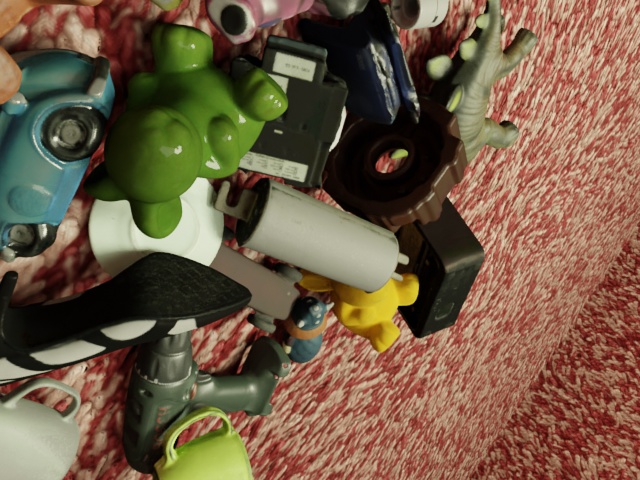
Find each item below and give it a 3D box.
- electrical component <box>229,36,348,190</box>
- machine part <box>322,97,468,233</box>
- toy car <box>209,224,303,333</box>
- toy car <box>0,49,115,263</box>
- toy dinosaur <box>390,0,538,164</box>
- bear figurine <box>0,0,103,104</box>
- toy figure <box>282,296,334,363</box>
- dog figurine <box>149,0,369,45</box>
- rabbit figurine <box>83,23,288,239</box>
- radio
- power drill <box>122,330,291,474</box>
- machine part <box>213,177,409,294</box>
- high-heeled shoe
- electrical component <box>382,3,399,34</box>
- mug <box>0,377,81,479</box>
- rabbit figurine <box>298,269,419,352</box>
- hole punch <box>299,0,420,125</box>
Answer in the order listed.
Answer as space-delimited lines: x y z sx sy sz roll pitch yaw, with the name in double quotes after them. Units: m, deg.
-0.036 -0.126 0.527 0.115 0.058 0.134 13 112 -9 "electrical component"
0.089 -0.095 0.657 0.179 0.180 0.056 -55 147 -6 "machine part"
-0.095 0.045 0.632 0.202 0.053 0.089 35 76 -50 "toy car"
-0.216 -0.071 0.379 0.103 0.109 0.161 26 108 -28 "toy car"
0.198 -0.163 0.801 0.198 0.105 0.470 -28 137 -26 "toy dinosaur"
-0.223 -0.181 0.260 0.120 0.132 0.195 -53 150 -15 "bear figurine"
-0.022 0.121 0.745 0.064 0.058 0.154 -57 166 -36 "toy figure"
-0.051 -0.244 0.443 0.108 0.192 0.219 -61 178 33 "dog figurine"
-0.124 -0.081 0.422 0.159 0.121 0.170 -46 -167 24 "rabbit figurine"
0.166 0.046 0.825 0.073 0.131 0.229 -19 147 -14 "radio"
-0.133 0.167 0.652 0.207 0.086 0.231 1 116 -54 "power drill"
-0.001 -0.002 0.587 0.243 0.079 0.079 21 99 -26 "machine part"
-0.192 0.085 0.485 0.248 0.086 0.145 10 127 -36 "high-heeled shoe"
0.073 -0.235 0.660 0.063 0.021 0.093 -46 142 -19 "electrical component"
-0.278 0.171 0.481 0.109 0.081 0.107 -47 135 -5 "mug"
0.056 0.058 0.734 0.122 0.162 0.173 -52 166 -7 "rabbit figurine"
0.044 -0.187 0.573 0.092 0.116 0.142 -23 141 4 "hole punch"
